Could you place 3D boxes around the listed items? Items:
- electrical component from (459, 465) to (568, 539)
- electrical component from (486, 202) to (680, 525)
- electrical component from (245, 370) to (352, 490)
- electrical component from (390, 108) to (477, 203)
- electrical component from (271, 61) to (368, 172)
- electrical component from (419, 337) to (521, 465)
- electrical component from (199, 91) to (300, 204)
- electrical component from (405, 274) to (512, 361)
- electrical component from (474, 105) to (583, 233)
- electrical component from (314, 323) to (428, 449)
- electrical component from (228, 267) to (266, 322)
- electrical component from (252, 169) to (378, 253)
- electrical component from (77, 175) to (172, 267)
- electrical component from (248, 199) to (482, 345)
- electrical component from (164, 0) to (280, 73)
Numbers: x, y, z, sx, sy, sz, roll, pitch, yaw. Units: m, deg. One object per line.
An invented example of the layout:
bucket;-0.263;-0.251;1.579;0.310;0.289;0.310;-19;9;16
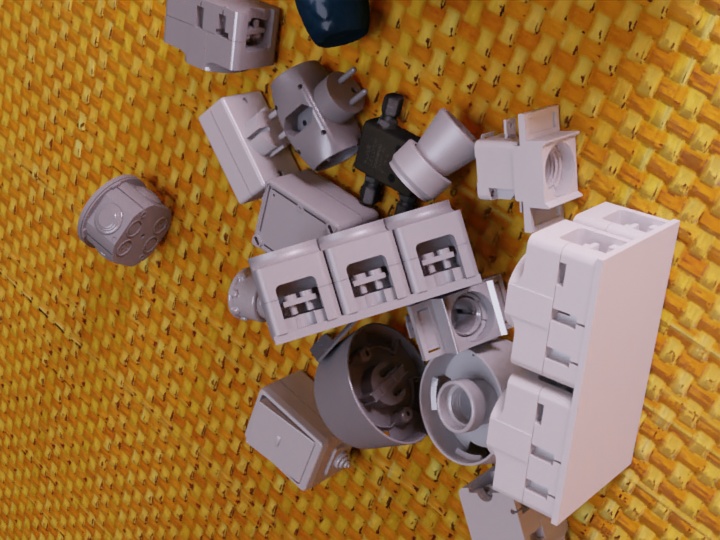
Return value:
electrical component;0.121;0.196;0.818;0.050;0.056;0.089;-11;97;43
electrical component;0.145;0.058;0.714;0.060;0.105;0.186;21;118;35
electrical component;-0.049;0.145;0.945;0.096;0.061;0.061;38;126;25
electrical component;0.055;-0.082;0.773;0.055;0.045;0.045;-43;74;14
electrical component;-0.023;-0.129;0.839;0.079;0.043;0.077;-32;83;43
electrical component;0.095;0.101;0.818;0.099;0.064;0.099;7;99;49
electrical component;-0.081;-0.110;0.893;0.076;0.047;0.083;-30;84;43
electrical component;0.070;0.034;0.798;0.064;0.081;0.042;-3;104;65
electrical component;0.114;-0.070;0.740;0.064;0.042;0.081;8;110;43
electrical component;0.014;0.093;0.846;0.064;0.099;0.099;-27;86;49
electrical component;-0.081;0.026;0.944;0.062;0.048;0.048;14;114;31
electrical component;-0.039;-0.038;0.872;0.096;0.061;0.061;34;125;28
electrical component;-0.223;-0.046;1.020;0.051;0.080;0.080;38;126;19
electrical component;0.000;0.000;0.778;0.089;0.150;0.061;-178;71;-83
electrical component;-0.116;-0.198;0.891;0.089;0.050;0.055;27;121;32
